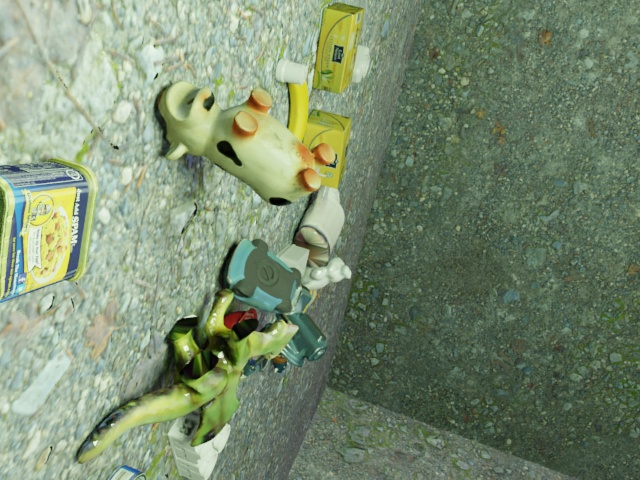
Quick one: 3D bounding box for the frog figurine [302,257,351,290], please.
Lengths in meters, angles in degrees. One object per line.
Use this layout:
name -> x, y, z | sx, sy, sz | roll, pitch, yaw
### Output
frog figurine -> 0.010, 0.102, 1.512 | 0.135, 0.160, 0.124 | 70, 40, -72

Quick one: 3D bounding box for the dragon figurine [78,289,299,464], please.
dragon figurine -> -0.173, 0.237, 0.806 | 0.417, 0.123, 0.237 | -40, 139, -41

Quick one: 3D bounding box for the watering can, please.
watering can -> 0.004, -0.070, 1.385 | 0.339, 0.104, 0.229 | 87, 22, -46
